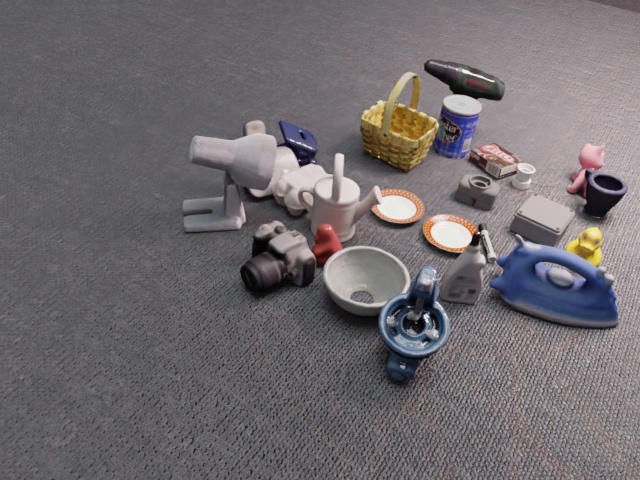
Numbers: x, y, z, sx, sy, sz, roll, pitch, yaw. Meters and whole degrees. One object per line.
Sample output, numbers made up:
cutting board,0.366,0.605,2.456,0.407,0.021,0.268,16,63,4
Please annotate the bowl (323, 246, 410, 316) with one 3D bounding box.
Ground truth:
bowl,0.087,0.092,1.112,0.167,0.075,0.167,3,41,-3

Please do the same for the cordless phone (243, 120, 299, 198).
cordless phone,-0.117,-0.199,1.335,0.148,0.185,0.094,-23,48,-29

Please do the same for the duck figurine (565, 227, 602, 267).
duck figurine,0.588,0.009,1.256,0.077,0.086,0.105,27,45,23

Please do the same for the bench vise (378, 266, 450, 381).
bench vise,0.162,0.106,0.993,0.121,0.220,0.207,4,41,-1

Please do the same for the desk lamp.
desk lamp,-0.196,-0.129,1.224,0.203,0.214,0.117,-5,42,-12

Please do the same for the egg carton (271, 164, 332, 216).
egg carton,-0.032,-0.118,1.341,0.151,0.069,0.107,-28,51,-32

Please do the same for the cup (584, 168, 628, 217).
cup,0.677,-0.112,1.399,0.092,0.095,0.117,-12,44,-19

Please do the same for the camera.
camera,-0.097,0.034,1.136,0.137,0.101,0.142,-28,51,-32

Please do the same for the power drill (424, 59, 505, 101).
power drill,0.386,-0.391,1.597,0.229,0.208,0.075,7,41,2

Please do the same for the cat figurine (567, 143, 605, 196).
cat figurine,0.693,-0.189,1.472,0.067,0.118,0.128,19,43,15

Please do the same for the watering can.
watering can,0.043,-0.096,1.230,0.173,0.194,0.100,-7,42,-14

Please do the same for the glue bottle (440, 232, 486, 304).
glue bottle,0.285,0.052,1.105,0.078,0.173,0.037,7,41,2

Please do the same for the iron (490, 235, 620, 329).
iron,0.478,0.077,1.123,0.257,0.141,0.119,18,42,14

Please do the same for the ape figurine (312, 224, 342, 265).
ape figurine,0.011,0.004,1.189,0.076,0.092,0.078,28,46,24

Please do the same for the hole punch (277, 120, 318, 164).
hole punch,-0.057,-0.256,1.479,0.101,0.091,0.108,-6,42,-13
